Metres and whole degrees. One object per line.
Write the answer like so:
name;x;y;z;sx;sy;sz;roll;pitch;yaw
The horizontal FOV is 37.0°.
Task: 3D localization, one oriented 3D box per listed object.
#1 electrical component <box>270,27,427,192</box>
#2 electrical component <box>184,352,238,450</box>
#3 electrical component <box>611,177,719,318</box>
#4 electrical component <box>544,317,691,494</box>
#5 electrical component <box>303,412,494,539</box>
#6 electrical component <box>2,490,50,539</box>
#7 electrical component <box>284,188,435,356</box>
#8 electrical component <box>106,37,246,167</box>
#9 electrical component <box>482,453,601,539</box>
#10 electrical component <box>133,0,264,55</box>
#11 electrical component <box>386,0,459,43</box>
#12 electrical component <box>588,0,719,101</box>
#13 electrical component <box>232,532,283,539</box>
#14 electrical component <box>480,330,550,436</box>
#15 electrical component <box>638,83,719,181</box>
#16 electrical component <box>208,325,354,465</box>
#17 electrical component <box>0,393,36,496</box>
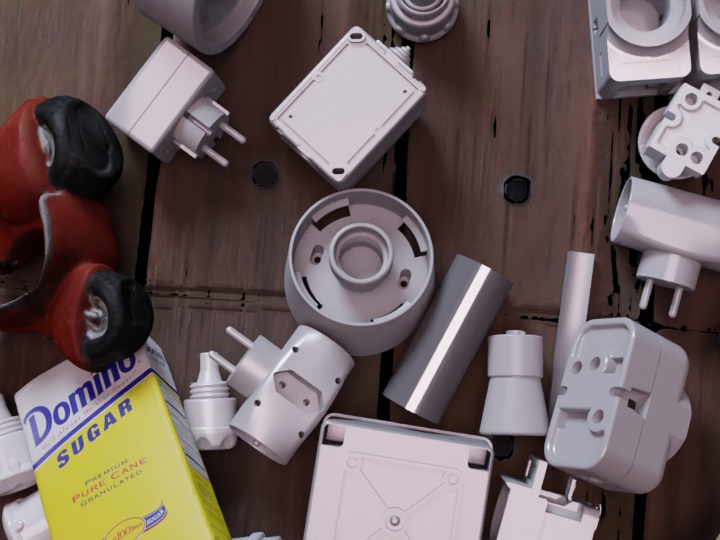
electrical component;-0.001;-0.103;0.682;0.062;0.061;0.096;43;89;5
electrical component;-0.096;0.084;0.688;0.035;0.035;0.061;-2;83;3
electrical component;0.197;-0.011;0.675;0.077;0.043;0.079;16;87;4
electrical component;0.160;0.084;0.653;0.059;0.054;0.095;26;73;-26
electrical component;0.022;0.151;0.666;0.109;0.056;0.108;9;87;3
electrical component;-0.191;0.156;0.684;0.062;0.048;0.048;-31;85;-6
electrical component;0.000;0.000;0.686;0.099;0.064;0.099;0;73;-1
electrical component;-0.110;-0.097;0.694;0.077;0.047;0.065;37;89;5
electrical component;0.113;0.159;0.669;0.064;0.042;0.081;16;88;2
electrical component;-0.100;-0.197;0.673;0.060;0.108;0.108;28;88;10
electrical component;0.040;-0.175;0.685;0.048;0.062;0.048;0;86;3
electrical component;0.200;-0.209;0.680;0.105;0.060;0.186;-4;86;3
electrical component;-0.074;0.223;0.656;0.057;0.078;0.113;-8;86;5
electrical component;0.098;0.071;0.676;0.044;0.044;0.065;1;81;3
electrical component;0.202;-0.083;0.674;0.048;0.055;0.066;29;88;4
electrical component;-0.057;0.067;0.670;0.079;0.043;0.077;37;73;-5
electrical component;-0.228;0.111;0.688;0.048;0.048;0.062;-23;79;1
